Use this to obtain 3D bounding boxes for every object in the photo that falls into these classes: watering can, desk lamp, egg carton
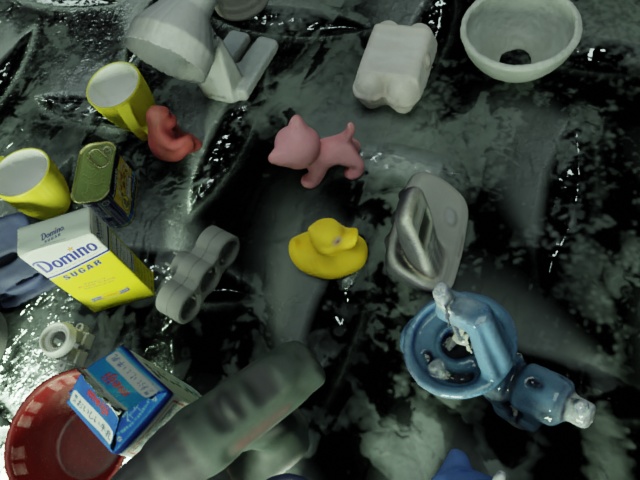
[{"bbox_3d":[-0.160,-0.466,0.947,0.100,0.194,0.173,16,68,18],"label":"watering can"},{"bbox_3d":[-0.173,-0.303,0.857,0.117,0.214,0.203,19,69,19],"label":"desk lamp"},{"bbox_3d":[0.115,-0.263,0.865,0.107,0.069,0.150,11,66,16],"label":"egg carton"}]

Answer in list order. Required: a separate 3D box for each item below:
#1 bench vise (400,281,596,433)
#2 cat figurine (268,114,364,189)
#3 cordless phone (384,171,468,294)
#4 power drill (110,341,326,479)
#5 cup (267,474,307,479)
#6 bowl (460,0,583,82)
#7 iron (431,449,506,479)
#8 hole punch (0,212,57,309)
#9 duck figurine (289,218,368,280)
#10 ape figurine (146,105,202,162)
[{"bbox_3d":[0.179,0.108,0.582,0.207,0.220,0.121,10,66,15],"label":"bench vise"},{"bbox_3d":[-0.007,-0.129,0.793,0.127,0.118,0.067,-15,62,3],"label":"cat figurine"},{"bbox_3d":[0.126,-0.030,0.680,0.094,0.185,0.147,9,66,15],"label":"cordless phone"},{"bbox_3d":[-0.086,0.206,0.588,0.230,0.209,0.075,-41,63,-10],"label":"power drill"},{"bbox_3d":[-0.029,0.308,0.591,0.091,0.095,0.118,8,65,14],"label":"cup"},{"bbox_3d":[0.290,-0.290,0.843,0.167,0.075,0.167,-4,63,9],"label":"bowl"},{"bbox_3d":[0.123,0.330,0.526,0.118,0.142,0.258,19,69,19],"label":"iron"},{"bbox_3d":[-0.433,0.029,0.808,0.108,0.091,0.101,-27,62,-4],"label":"hole punch"},{"bbox_3d":[0.007,0.003,0.743,0.104,0.086,0.077,0,64,11],"label":"duck figurine"},{"bbox_3d":[-0.232,-0.167,0.868,0.076,0.092,0.077,-23,62,-1],"label":"ape figurine"}]
